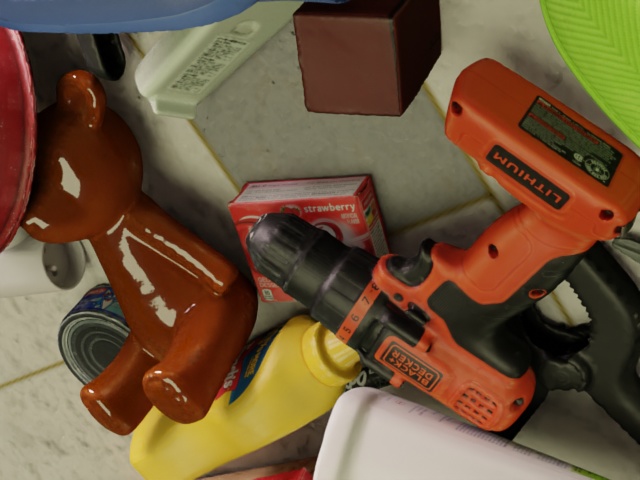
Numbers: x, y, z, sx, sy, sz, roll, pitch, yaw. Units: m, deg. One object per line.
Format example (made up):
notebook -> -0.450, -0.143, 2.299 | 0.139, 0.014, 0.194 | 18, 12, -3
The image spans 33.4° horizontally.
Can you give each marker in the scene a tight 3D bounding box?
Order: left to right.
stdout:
marker -> 0.023, 0.094, 0.708 | 0.121, 0.020, 0.020 | -24, 109, 36

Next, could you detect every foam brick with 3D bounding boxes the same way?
foam brick -> 0.026, -0.102, 0.532 | 0.051, 0.078, 0.053 | 6, 124, 20

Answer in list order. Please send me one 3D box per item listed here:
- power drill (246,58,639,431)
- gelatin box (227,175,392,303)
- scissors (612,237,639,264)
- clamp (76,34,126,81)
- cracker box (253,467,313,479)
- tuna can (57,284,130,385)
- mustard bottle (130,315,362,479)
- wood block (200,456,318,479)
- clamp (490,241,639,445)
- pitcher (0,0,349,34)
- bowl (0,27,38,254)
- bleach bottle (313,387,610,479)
power drill -> 0.063, -0.001, 0.559 | 0.184, 0.057, 0.188 | 33, 133, 3
gelatin box -> -0.004, 0.001, 0.648 | 0.089, 0.030, 0.073 | -2, 121, 26
scissors -> 0.260, 0.036, 0.554 | 0.201, 0.016, 0.096 | 38, 128, -3
clamp -> -0.126, -0.182, 0.576 | 0.120, 0.039, 0.171 | -29, 106, 25
cracker box -> -0.055, 0.247, 0.697 | 0.214, 0.072, 0.164 | -22, 111, 36
tuna can -> -0.144, 0.076, 0.765 | 0.086, 0.033, 0.086 | 13, 127, 17
mustard bottle -> -0.039, 0.096, 0.688 | 0.192, 0.096, 0.058 | -31, 105, 38
wood block -> -0.069, 0.239, 0.805 | 0.206, 0.090, 0.090 | -19, 113, 34
clamp -> 0.155, 0.074, 0.616 | 0.165, 0.036, 0.210 | 6, 124, 26
pitcher -> -0.104, -0.159, 0.477 | 0.243, 0.149, 0.145 | 0, 97, 20
bowl -> -0.228, -0.067, 0.638 | 0.162, 0.055, 0.162 | 5, 96, 50
bleach bottle -> 0.129, 0.150, 0.599 | 0.251, 0.102, 0.068 | 16, 89, 18
